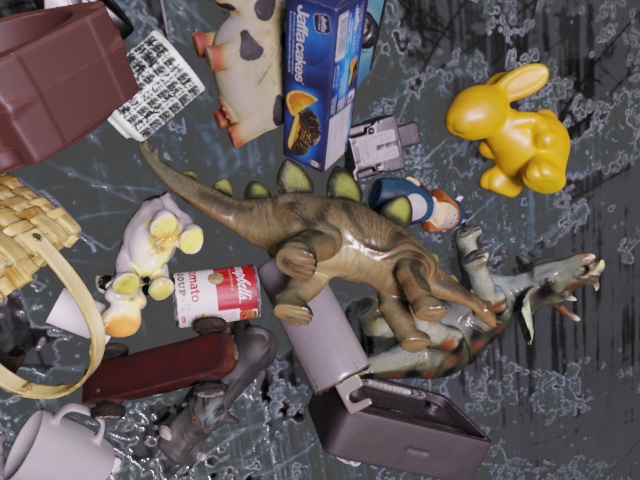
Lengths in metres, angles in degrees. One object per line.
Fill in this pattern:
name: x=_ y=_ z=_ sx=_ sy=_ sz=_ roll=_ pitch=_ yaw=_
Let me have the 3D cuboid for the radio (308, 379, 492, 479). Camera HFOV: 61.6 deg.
radio: x=0.103 y=0.249 z=0.738 sx=0.229 sy=0.131 sz=0.073 roll=21 pitch=98 yaw=-20

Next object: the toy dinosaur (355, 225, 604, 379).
toy dinosaur: x=0.188 y=0.120 z=0.755 sx=0.405 sy=0.131 sz=0.192 roll=-34 pitch=108 yaw=-2

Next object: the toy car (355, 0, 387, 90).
toy car: x=0.025 y=-0.268 z=0.631 sx=0.103 sy=0.109 sz=0.161 roll=12 pitch=89 yaw=2

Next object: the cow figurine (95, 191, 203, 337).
cow figurine: x=-0.211 y=0.026 z=0.623 sx=0.068 sy=0.098 sz=0.167 roll=26 pitch=103 yaw=-42

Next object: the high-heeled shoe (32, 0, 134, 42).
high-heeled shoe: x=-0.278 y=-0.308 z=0.527 sx=0.145 sy=0.086 sz=0.248 roll=-5 pitch=118 yaw=-2

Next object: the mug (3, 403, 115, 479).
mug: x=-0.299 y=0.250 z=0.647 sx=0.107 sy=0.081 sz=0.109 roll=37 pitch=85 yaw=-32

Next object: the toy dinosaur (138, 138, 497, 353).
toy dinosaur: x=-0.001 y=-0.002 z=0.617 sx=0.471 sy=0.199 sz=0.105 roll=22 pitch=128 yaw=-10

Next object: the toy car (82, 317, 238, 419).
toy car: x=-0.187 y=0.152 z=0.627 sx=0.202 sy=0.053 sz=0.089 roll=-18 pitch=63 yaw=15

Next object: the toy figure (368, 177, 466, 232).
toy figure: x=0.141 y=-0.043 z=0.735 sx=0.154 sy=0.058 sz=0.064 roll=14 pitch=135 yaw=-21

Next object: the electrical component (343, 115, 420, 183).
electrical component: x=0.084 y=-0.124 z=0.704 sx=0.119 sy=0.048 sz=0.074 roll=-14 pitch=105 yaw=-13

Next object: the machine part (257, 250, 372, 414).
machine part: x=-0.010 y=0.097 z=0.662 sx=0.079 sy=0.079 sz=0.243 roll=-25 pitch=74 yaw=-11

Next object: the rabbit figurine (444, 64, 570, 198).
rabbit figurine: x=0.248 y=-0.153 z=0.711 sx=0.173 sy=0.122 sz=0.162 roll=22 pitch=89 yaw=-19

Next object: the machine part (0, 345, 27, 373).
machine part: x=-0.398 y=0.108 z=0.591 sx=0.138 sy=0.084 sz=0.039 roll=38 pitch=63 yaw=-28

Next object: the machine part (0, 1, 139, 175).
machine part: x=-0.282 y=-0.131 z=0.471 sx=0.201 sy=0.202 sz=0.087 roll=-59 pitch=143 yaw=-44

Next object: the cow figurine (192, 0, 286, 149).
cow figurine: x=-0.070 y=-0.212 z=0.592 sx=0.127 sy=0.086 sz=0.194 roll=-25 pitch=134 yaw=-19

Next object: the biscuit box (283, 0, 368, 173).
biscuit box: x=0.001 y=-0.173 z=0.587 sx=0.059 sy=0.063 sz=0.202 roll=-47 pitch=156 yaw=-37

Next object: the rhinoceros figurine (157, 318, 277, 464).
rhinoceros figurine: x=-0.123 y=0.188 z=0.669 sx=0.073 sy=0.112 sz=0.190 roll=45 pitch=78 yaw=-22
